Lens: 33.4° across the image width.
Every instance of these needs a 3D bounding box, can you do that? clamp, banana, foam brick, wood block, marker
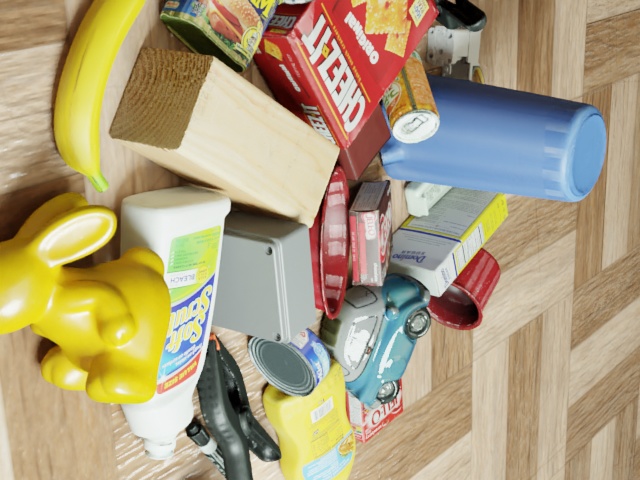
[{"bbox_3d":[0.145,-0.270,1.202,0.120,0.039,0.171,62,6,7],"label":"clamp"},{"bbox_3d":[-0.185,-0.141,0.888,0.069,0.037,0.198,12,92,-72],"label":"banana"},{"bbox_3d":[0.032,-0.111,1.168,0.078,0.053,0.051,-54,138,-30],"label":"foam brick"},{"bbox_3d":[-0.087,0.192,1.067,0.164,0.036,0.210,-83,157,-61],"label":"clamp"},{"bbox_3d":[-0.083,-0.091,0.989,0.205,0.091,0.090,30,77,-53],"label":"wood block"},{"bbox_3d":[-0.107,0.225,1.111,0.020,0.020,0.121,-57,139,-25],"label":"marker"}]

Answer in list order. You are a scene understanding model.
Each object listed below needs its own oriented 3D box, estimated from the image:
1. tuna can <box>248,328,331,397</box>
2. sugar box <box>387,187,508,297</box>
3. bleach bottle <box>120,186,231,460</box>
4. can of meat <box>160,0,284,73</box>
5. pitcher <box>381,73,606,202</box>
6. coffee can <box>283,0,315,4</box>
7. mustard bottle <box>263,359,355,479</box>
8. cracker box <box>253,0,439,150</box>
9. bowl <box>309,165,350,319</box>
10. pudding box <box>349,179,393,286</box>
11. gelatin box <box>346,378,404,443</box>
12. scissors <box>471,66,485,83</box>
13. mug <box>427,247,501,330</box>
[{"bbox_3d":[-0.032,0.123,1.124,0.033,0.086,0.086,-47,134,-37],"label":"tuna can"},{"bbox_3d":[0.151,-0.005,1.324,0.176,0.093,0.048,-47,134,-34],"label":"sugar box"},{"bbox_3d":[-0.139,0.081,0.992,0.102,0.068,0.251,-15,114,-50],"label":"bleach bottle"},{"bbox_3d":[-0.090,-0.212,0.973,0.102,0.058,0.084,39,72,-50],"label":"can of meat"},{"bbox_3d":[0.201,-0.122,1.227,0.144,0.243,0.149,26,80,-54],"label":"pitcher"},{"bbox_3d":[-0.027,-0.306,0.988,0.102,0.103,0.140,-56,139,-26],"label":"coffee can"},{"bbox_3d":[-0.004,0.231,1.215,0.096,0.058,0.191,-33,126,-33],"label":"mustard bottle"},{"bbox_3d":[0.028,-0.227,1.111,0.213,0.072,0.164,-57,139,-24],"label":"cracker box"},{"bbox_3d":[-0.007,0.001,1.118,0.162,0.055,0.162,3,90,-78],"label":"bowl"},{"bbox_3d":[0.059,-0.010,1.209,0.113,0.039,0.090,-69,158,-67],"label":"pudding box"},{"bbox_3d":[0.069,0.199,1.327,0.089,0.030,0.073,-28,122,-45],"label":"gelatin box"},{"bbox_3d":[0.198,-0.130,1.413,0.096,0.016,0.202,-31,124,-43],"label":"scissors"},{"bbox_3d":[0.182,0.064,1.400,0.081,0.093,0.117,-55,169,-34],"label":"mug"}]
